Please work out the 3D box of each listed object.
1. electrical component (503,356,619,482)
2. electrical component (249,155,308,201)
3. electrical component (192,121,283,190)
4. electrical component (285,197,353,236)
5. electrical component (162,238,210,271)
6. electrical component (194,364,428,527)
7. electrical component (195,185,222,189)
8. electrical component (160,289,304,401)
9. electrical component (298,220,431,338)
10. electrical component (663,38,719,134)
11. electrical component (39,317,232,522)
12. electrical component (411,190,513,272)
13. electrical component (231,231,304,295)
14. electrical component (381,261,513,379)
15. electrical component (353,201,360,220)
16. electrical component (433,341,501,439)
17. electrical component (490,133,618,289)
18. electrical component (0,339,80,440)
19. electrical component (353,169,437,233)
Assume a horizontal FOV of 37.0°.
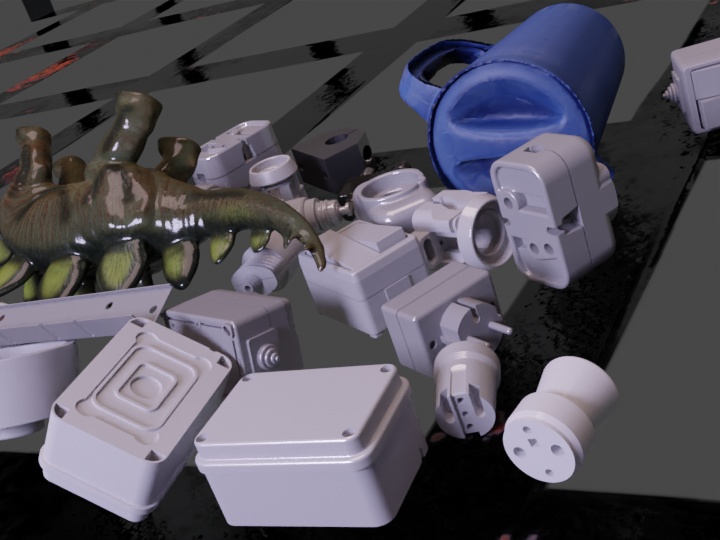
[{"bbox_3d":[0.106,0.079,0.568,0.045,0.045,0.055,1,31,38],"label":"electrical component"},{"bbox_3d":[-0.077,-0.076,1.027,0.048,0.055,0.066,-14,24,12],"label":"electrical component"},{"bbox_3d":[-0.129,-0.112,1.138,0.054,0.059,0.095,8,36,47],"label":"electrical component"},{"bbox_3d":[-0.045,-0.046,0.955,0.078,0.040,0.040,-12,25,16],"label":"electrical component"},{"bbox_3d":[-0.189,-0.041,1.030,0.062,0.061,0.096,-32,27,-26],"label":"electrical component"},{"bbox_3d":[-0.028,0.099,0.613,0.113,0.057,0.078,-7,27,27],"label":"electrical component"},{"bbox_3d":[-0.144,-0.063,1.066,0.062,0.043,0.043,2,32,37],"label":"electrical component"},{"bbox_3d":[-0.081,0.052,0.741,0.096,0.061,0.061,6,22,44],"label":"electrical component"},{"bbox_3d":[0.000,0.000,0.798,0.062,0.061,0.096,-31,26,-24],"label":"electrical component"},{"bbox_3d":[0.303,-0.155,0.898,0.096,0.061,0.061,-14,24,12],"label":"electrical component"},{"bbox_3d":[-0.139,0.092,0.675,0.078,0.057,0.113,25,35,5],"label":"electrical component"},{"bbox_3d":[0.080,-0.028,0.803,0.078,0.058,0.057,-36,26,-33],"label":"electrical component"},{"bbox_3d":[-0.074,-0.005,0.888,0.043,0.043,0.081,-6,28,29],"label":"electrical component"},{"bbox_3d":[0.065,0.035,0.689,0.066,0.047,0.077,-31,26,-24],"label":"electrical component"},{"bbox_3d":[0.025,-0.062,0.946,0.061,0.035,0.035,-32,26,-31],"label":"electrical component"},{"bbox_3d":[0.062,0.070,0.629,0.040,0.040,0.046,-13,31,15],"label":"electrical component"},{"bbox_3d":[0.137,-0.043,0.743,0.059,0.095,0.054,-31,26,-25],"label":"electrical component"},{"bbox_3d":[-0.257,0.091,0.789,0.108,0.060,0.108,-9,3,1],"label":"electrical component"},{"bbox_3d":[0.033,-0.043,0.867,0.054,0.059,0.095,-23,24,-7],"label":"electrical component"}]
